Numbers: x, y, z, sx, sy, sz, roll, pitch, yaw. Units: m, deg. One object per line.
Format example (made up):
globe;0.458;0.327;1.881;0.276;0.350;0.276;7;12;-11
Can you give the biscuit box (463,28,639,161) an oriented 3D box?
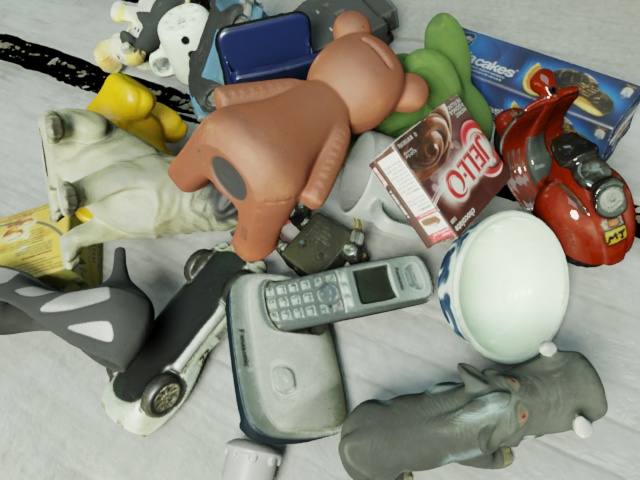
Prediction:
biscuit box;0.213;-0.153;0.556;0.203;0.059;0.063;32;73;28

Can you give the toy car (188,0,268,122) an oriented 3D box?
toy car;-0.094;-0.218;0.648;0.161;0.103;0.109;-59;36;31

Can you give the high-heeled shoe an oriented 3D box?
high-heeled shoe;-0.266;0.087;0.489;0.249;0.086;0.145;-21;47;5

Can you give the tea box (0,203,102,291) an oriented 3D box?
tea box;-0.336;0.029;0.596;0.170;0.068;0.098;-15;59;5

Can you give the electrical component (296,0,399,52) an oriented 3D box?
electrical component;0.027;-0.260;0.671;0.134;0.058;0.115;-29;60;-2

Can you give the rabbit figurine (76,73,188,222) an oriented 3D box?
rabbit figurine;-0.196;-0.074;0.596;0.173;0.122;0.162;40;79;11

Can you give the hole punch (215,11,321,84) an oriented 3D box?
hole punch;-0.045;-0.167;0.579;0.142;0.115;0.092;-19;49;-11

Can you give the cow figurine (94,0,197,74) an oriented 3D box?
cow figurine;-0.238;-0.295;0.749;0.098;0.068;0.167;31;89;21

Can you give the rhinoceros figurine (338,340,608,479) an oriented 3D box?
rhinoceros figurine;0.106;0.127;0.396;0.190;0.112;0.073;-19;55;14

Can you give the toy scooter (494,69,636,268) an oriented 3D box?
toy scooter;0.209;-0.069;0.466;0.075;0.135;0.184;-23;59;-1

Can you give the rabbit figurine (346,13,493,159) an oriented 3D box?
rabbit figurine;0.099;-0.148;0.547;0.170;0.159;0.121;20;57;8

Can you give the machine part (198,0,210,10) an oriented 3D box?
machine part;-0.183;-0.385;0.813;0.084;0.039;0.139;12;67;30

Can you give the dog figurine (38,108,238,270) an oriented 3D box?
dog figurine;-0.161;-0.067;0.525;0.190;0.121;0.172;-12;67;-31

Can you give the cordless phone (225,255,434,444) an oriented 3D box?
cordless phone;0.017;0.088;0.462;0.184;0.088;0.147;-14;58;-1

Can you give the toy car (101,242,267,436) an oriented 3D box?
toy car;-0.127;0.086;0.516;0.074;0.056;0.202;24;68;33

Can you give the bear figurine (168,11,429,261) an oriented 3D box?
bear figurine;-0.013;-0.094;0.448;0.120;0.132;0.196;46;58;0

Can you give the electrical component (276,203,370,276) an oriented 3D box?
electrical component;-0.001;0.000;0.535;0.078;0.045;0.102;-42;59;-12

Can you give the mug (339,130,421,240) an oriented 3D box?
mug;0.083;-0.043;0.500;0.107;0.080;0.110;13;36;-17
